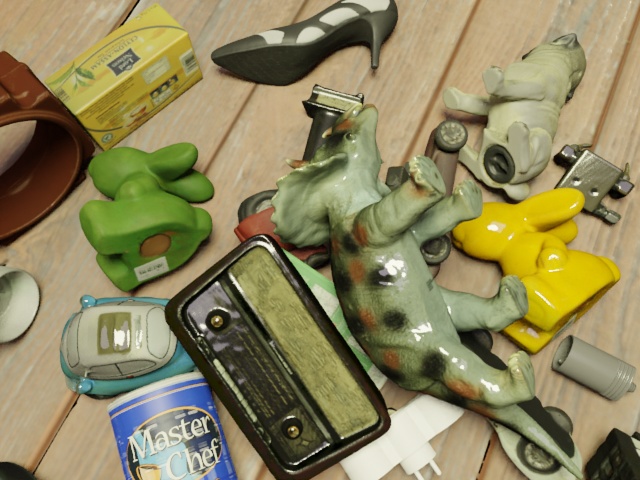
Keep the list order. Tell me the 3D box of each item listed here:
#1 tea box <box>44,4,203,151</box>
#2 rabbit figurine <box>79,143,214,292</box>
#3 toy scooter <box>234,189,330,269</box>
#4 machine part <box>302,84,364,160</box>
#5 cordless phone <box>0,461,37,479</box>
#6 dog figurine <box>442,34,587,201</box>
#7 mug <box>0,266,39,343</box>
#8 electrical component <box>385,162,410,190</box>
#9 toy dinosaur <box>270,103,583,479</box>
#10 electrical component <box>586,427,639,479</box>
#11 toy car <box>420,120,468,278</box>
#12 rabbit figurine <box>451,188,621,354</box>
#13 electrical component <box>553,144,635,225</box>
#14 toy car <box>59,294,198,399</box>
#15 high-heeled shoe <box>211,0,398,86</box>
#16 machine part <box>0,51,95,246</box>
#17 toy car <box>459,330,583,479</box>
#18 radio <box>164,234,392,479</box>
[{"bbox_3d":[-0.241,-0.203,0.681,0.169,0.098,0.068,-40,76,-14],"label":"tea box"},{"bbox_3d":[-0.208,-0.056,0.624,0.159,0.121,0.170,-28,58,-12],"label":"rabbit figurine"},{"bbox_3d":[-0.001,-0.002,0.623,0.184,0.075,0.135,-16,76,-8],"label":"toy scooter"},{"bbox_3d":[0.009,-0.135,0.687,0.084,0.039,0.139,15,70,-3],"label":"machine part"},{"bbox_3d":[-0.288,0.314,0.527,0.184,0.088,0.146,21,72,-4],"label":"cordless phone"},{"bbox_3d":[0.272,-0.154,0.666,0.190,0.121,0.172,-21,106,-24],"label":"dog figurine"},{"bbox_3d":[-0.391,0.076,0.603,0.107,0.080,0.109,10,79,17],"label":"mug"},{"bbox_3d":[0.096,-0.058,0.643,0.021,0.063,0.094,3,68,29],"label":"electrical component"},{"bbox_3d":[0.080,0.054,0.511,0.192,0.131,0.404,-23,87,38],"label":"toy dinosaur"},{"bbox_3d":[0.324,0.244,0.506,0.115,0.134,0.058,29,109,10],"label":"electrical component"},{"bbox_3d":[0.132,-0.043,0.626,0.053,0.089,0.202,13,74,4],"label":"toy car"},{"bbox_3d":[0.229,0.011,0.596,0.162,0.121,0.173,-42,57,-6],"label":"rabbit figurine"},{"bbox_3d":[0.334,-0.075,0.660,0.102,0.045,0.078,29,103,13],"label":"electrical component"},{"bbox_3d":[-0.208,0.110,0.572,0.162,0.103,0.109,-4,72,1],"label":"toy car"},{"bbox_3d":[-0.017,-0.288,0.717,0.249,0.086,0.145,1,69,-4],"label":"high-heeled shoe"},{"bbox_3d":[-0.364,-0.086,0.587,0.087,0.201,0.201,40,76,11],"label":"machine part"},{"bbox_3d":[0.189,0.164,0.562,0.202,0.073,0.056,48,122,15],"label":"toy car"},{"bbox_3d":[-0.043,0.118,0.543,0.131,0.073,0.229,-34,90,2],"label":"radio"}]
